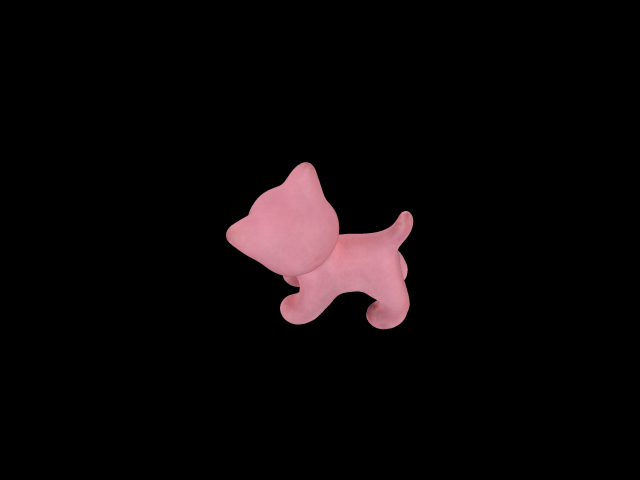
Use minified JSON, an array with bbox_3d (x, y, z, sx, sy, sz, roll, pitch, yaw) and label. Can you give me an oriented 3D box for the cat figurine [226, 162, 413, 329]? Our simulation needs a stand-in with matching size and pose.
[{"bbox_3d":[0.004,0.001,0.400,0.128,0.118,0.067,0,43,0],"label":"cat figurine"}]
